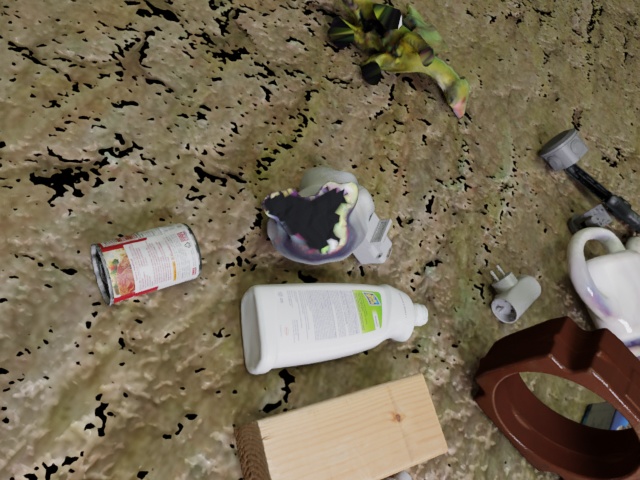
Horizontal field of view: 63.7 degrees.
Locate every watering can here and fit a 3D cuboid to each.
[{"bbox_3d":[0.528,0.082,0.884,0.348,0.102,0.227,-2,70,-41],"label":"watering can"}]

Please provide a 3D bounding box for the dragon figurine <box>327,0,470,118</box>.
[{"bbox_3d":[0.139,-0.393,0.959,0.411,0.120,0.246,53,38,4],"label":"dragon figurine"}]

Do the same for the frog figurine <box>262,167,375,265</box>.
[{"bbox_3d":[0.002,-0.034,0.682,0.137,0.160,0.122,-28,93,9],"label":"frog figurine"}]
